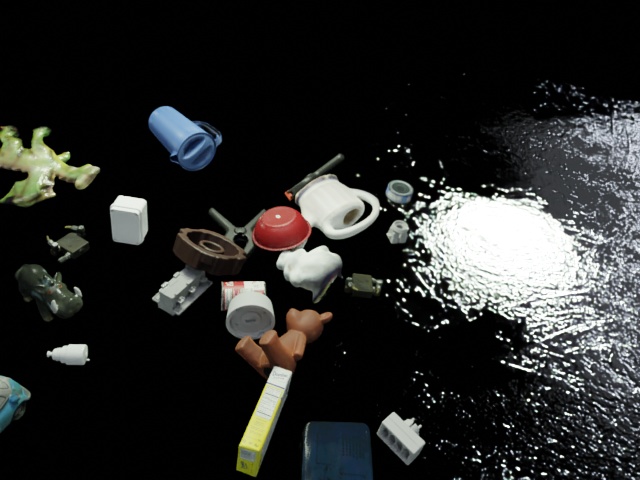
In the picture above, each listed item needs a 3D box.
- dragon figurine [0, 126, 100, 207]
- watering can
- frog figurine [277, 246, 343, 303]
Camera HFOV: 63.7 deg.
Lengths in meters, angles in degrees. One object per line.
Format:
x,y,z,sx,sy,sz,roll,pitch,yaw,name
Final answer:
-0.828,-0.193,1.424,0.411,0.119,0.248,-6,51,-18,dragon figurine
0.005,-0.075,1.484,0.351,0.101,0.228,-25,51,-24,watering can
-0.027,0.064,1.300,0.160,0.120,0.139,40,65,14,frog figurine
